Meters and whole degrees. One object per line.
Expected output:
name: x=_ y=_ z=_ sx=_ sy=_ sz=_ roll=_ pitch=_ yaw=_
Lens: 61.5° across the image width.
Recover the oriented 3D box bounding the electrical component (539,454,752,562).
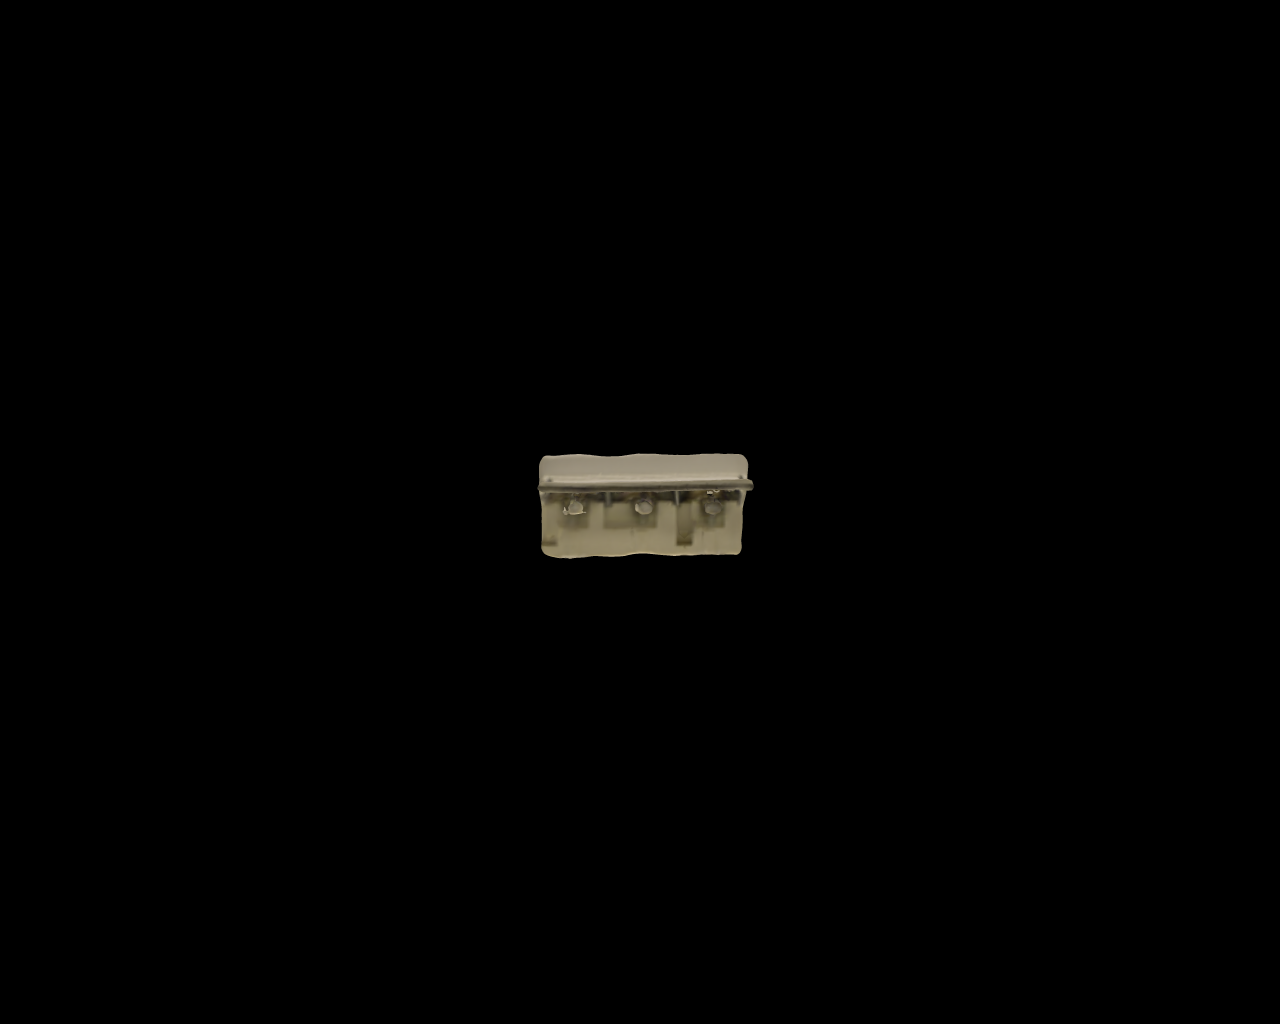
electrical component: x=0.001 y=-0.003 z=0.650 sx=0.121 sy=0.063 sz=0.078 roll=0 pitch=0 yaw=-4
